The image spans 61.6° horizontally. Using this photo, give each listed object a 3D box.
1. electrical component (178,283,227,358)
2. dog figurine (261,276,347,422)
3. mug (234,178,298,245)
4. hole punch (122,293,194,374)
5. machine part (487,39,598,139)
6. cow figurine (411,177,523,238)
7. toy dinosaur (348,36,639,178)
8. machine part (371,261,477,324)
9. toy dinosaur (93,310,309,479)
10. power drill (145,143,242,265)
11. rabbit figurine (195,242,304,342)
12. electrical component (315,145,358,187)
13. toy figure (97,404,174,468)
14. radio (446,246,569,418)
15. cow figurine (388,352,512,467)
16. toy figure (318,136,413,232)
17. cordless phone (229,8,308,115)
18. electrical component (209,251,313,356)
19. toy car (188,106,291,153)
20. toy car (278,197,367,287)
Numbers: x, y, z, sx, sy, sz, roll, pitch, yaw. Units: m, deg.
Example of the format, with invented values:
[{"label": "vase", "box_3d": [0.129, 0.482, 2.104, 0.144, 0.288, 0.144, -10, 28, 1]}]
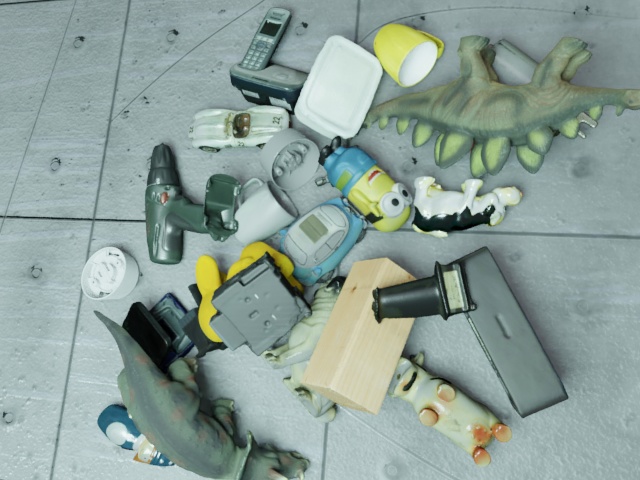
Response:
[{"label": "electrical component", "box_3d": [-0.200, 0.135, 0.921, 0.048, 0.075, 0.119, -42, 74, 27]}, {"label": "dog figurine", "box_3d": [0.019, 0.172, 0.864, 0.190, 0.121, 0.172, -39, 106, -15]}, {"label": "mug", "box_3d": [-0.111, -0.049, 0.943, 0.107, 0.081, 0.109, -40, 78, 13]}, {"label": "hole punch", "box_3d": [-0.283, 0.167, 0.945, 0.142, 0.092, 0.115, 45, 120, 15]}, {"label": "machine part", "box_3d": [0.340, -0.247, 0.876, 0.079, 0.079, 0.243, -46, 73, 1]}, {"label": "cow figurine", "box_3d": [0.234, -0.049, 0.865, 0.168, 0.068, 0.098, 6, 85, 18]}, {"label": "toy dinosaur", "box_3d": [0.235, -0.197, 0.808, 0.472, 0.105, 0.198, 15, 97, 43]}, {"label": "machine part", "box_3d": [0.138, 0.077, 0.739, 0.139, 0.039, 0.084, -14, 85, 2]}, {"label": "toy dinosaur", "box_3d": [-0.201, 0.272, 0.801, 0.404, 0.192, 0.131, 44, 81, -18]}, {"label": "power drill", "box_3d": [-0.238, -0.071, 0.951, 0.208, 0.086, 0.232, -1, 83, 33]}, {"label": "rabbit figurine", "box_3d": [-0.137, 0.082, 0.884, 0.163, 0.121, 0.173, 33, 71, 25]}, {"label": "electrical component", "box_3d": [0.031, -0.130, 0.955, 0.094, 0.021, 0.063, -21, 74, 9]}, {"label": "toy figure", "box_3d": [-0.312, 0.342, 0.922, 0.155, 0.058, 0.064, 28, 125, 16]}, {"label": "radio", "box_3d": [0.264, 0.132, 0.786, 0.073, 0.131, 0.229, -25, 74, 8]}, {"label": "cow figurine", "box_3d": [0.175, 0.237, 0.803, 0.195, 0.127, 0.085, 34, 89, 3]}, {"label": "toy figure", "box_3d": [0.076, -0.091, 0.892, 0.180, 0.089, 0.082, 41, 81, 12]}, {"label": "cordless phone", "box_3d": [-0.069, -0.338, 0.993, 0.147, 0.088, 0.184, 19, 79, 17]}, {"label": "electrical component", "box_3d": [-0.096, 0.102, 0.802, 0.134, 0.058, 0.115, -39, 101, 3]}, {"label": "toy car", "box_3d": [-0.152, -0.206, 0.996, 0.202, 0.056, 0.073, 0, 79, 13]}, {"label": "toy car", "box_3d": [-0.002, -0.003, 0.895, 0.161, 0.103, 0.109, -42, 73, 4]}]
